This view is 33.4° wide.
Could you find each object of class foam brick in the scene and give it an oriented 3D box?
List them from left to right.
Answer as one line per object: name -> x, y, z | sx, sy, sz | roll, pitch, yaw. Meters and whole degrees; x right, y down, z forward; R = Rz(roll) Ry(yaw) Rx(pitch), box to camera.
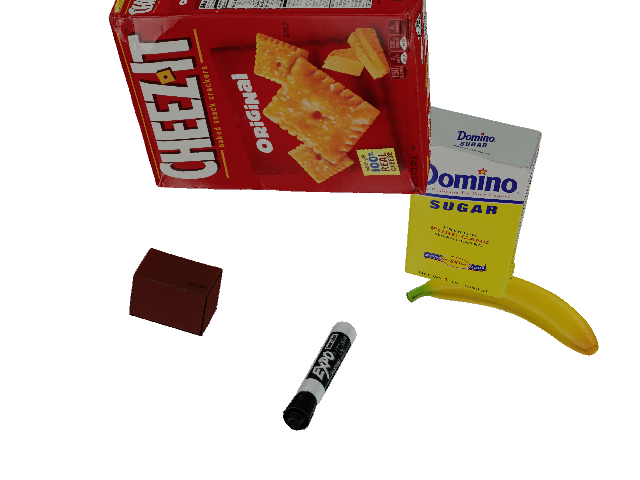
foam brick -> -0.143, 0.051, 1.054 | 0.078, 0.051, 0.053 | 17, 33, 6

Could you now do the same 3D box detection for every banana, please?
banana -> 0.189, 0.065, 1.071 | 0.198, 0.069, 0.037 | 14, -37, 26

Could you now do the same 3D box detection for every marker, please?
marker -> 0.000, 0.094, 0.748 | 0.020, 0.020, 0.121 | 0, 25, 19

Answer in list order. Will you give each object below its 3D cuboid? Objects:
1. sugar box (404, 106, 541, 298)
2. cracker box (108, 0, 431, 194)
sugar box -> 0.121, -0.027, 0.876 | 0.093, 0.048, 0.176 | 15, -33, 13
cracker box -> -0.029, -0.113, 0.778 | 0.214, 0.072, 0.164 | 2, -44, 10
